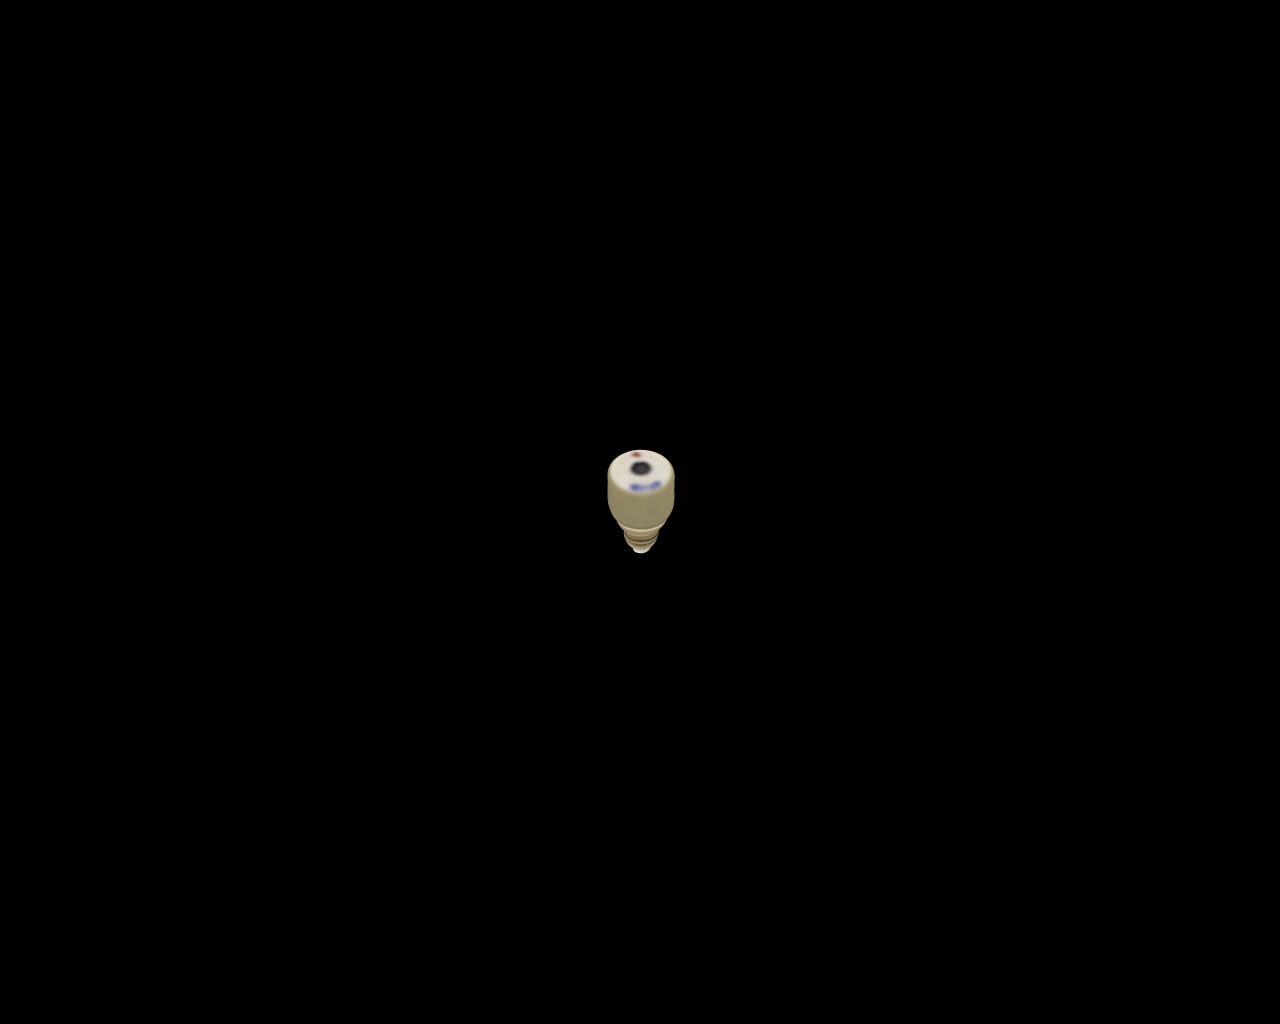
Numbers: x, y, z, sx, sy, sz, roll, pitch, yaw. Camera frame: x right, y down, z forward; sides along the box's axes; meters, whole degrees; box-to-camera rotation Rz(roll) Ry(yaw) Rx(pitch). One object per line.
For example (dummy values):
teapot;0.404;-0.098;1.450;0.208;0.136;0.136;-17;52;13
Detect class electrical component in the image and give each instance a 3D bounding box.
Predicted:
electrical component;0.001;-0.003;0.650;0.040;0.040;0.078;0;-43;0
